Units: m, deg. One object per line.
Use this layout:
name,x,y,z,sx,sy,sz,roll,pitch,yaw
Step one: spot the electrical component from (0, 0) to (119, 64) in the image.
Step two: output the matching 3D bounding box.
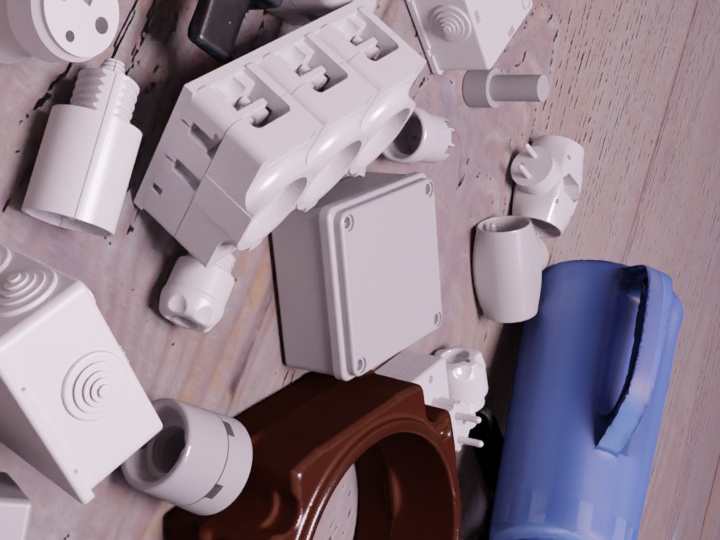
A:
electrical component,-0.139,-0.113,0.469,0.045,0.055,0.045,-14,107,-53

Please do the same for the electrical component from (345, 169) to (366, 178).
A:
electrical component,0.000,-0.090,0.681,0.043,0.043,0.062,14,86,-55

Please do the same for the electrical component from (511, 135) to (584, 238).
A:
electrical component,0.151,-0.077,0.898,0.079,0.043,0.077,38,65,-51

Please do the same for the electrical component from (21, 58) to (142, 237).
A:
electrical component,-0.127,-0.061,0.507,0.043,0.043,0.081,27,74,-53

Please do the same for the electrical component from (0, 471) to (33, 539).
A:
electrical component,-0.183,0.109,0.445,0.077,0.066,0.047,11,86,-26

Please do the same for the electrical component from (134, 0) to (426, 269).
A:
electrical component,-0.037,-0.073,0.578,0.150,0.062,0.089,-39,169,-45

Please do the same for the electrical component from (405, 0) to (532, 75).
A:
electrical component,0.078,-0.200,0.769,0.099,0.048,0.099,-56,137,-33

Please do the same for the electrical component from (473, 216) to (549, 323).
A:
electrical component,0.129,-0.007,0.879,0.079,0.043,0.077,-31,120,-49

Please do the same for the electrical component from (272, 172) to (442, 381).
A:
electrical component,0.000,0.000,0.686,0.109,0.056,0.108,-26,116,-50

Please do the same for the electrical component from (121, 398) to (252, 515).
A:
electrical component,-0.093,0.098,0.573,0.047,0.055,0.055,34,68,-48

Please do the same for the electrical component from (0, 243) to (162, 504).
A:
electrical component,-0.139,0.040,0.460,0.048,0.100,0.099,-41,128,-28

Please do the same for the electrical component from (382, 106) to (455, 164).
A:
electrical component,0.040,-0.092,0.741,0.046,0.040,0.040,-1,97,-56

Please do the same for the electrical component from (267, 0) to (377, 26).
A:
electrical component,-0.016,-0.193,0.626,0.054,0.059,0.095,14,84,-55

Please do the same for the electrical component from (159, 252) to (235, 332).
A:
electrical component,-0.084,0.001,0.586,0.035,0.035,0.061,47,56,-48

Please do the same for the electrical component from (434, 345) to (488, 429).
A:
electrical component,0.077,0.092,0.823,0.043,0.043,0.062,-38,126,-45

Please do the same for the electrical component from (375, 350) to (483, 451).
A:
electrical component,0.053,0.108,0.764,0.047,0.076,0.083,-31,121,-48
